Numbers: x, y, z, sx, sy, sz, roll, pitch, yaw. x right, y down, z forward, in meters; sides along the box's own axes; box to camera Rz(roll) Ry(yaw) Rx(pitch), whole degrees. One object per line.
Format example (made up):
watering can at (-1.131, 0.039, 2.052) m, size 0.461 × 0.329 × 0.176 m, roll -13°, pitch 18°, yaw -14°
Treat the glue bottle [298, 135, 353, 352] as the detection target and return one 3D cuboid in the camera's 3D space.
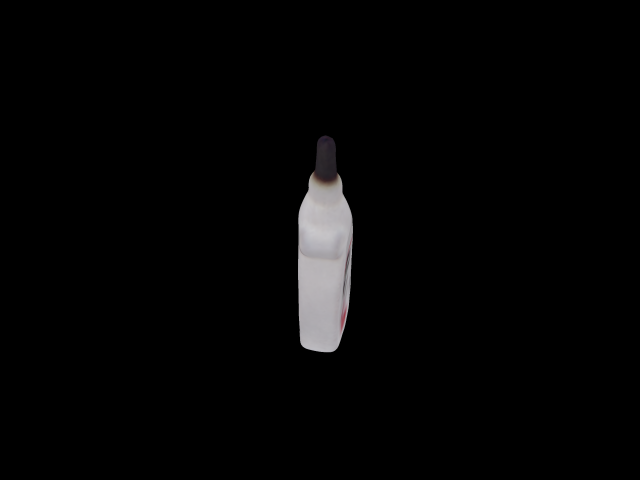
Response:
glue bottle at (0.004, 0.001, 0.400) m, size 0.037 × 0.173 × 0.078 m, roll 4°, pitch 46°, yaw 5°
